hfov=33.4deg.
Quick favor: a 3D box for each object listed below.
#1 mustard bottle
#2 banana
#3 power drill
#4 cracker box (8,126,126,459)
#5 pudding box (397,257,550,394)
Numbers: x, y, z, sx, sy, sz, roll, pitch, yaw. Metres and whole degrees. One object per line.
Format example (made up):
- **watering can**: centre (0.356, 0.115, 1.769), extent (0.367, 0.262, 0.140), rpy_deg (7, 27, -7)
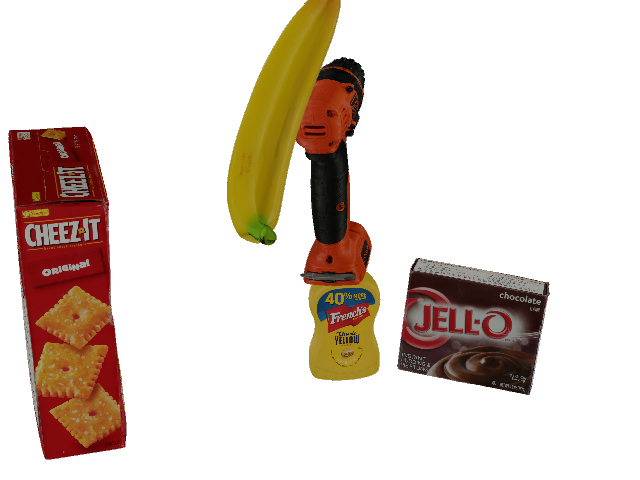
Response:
- **mustard bottle**: centre (0.032, 0.092, 1.441), extent (0.096, 0.192, 0.058), rpy_deg (-2, 20, -6)
- **banana**: centre (-0.025, -0.074, 0.695), extent (0.037, 0.197, 0.070), rpy_deg (30, -31, -33)
- **power drill**: centre (0.014, -0.066, 0.988), extent (0.057, 0.188, 0.184), rpy_deg (0, 23, 13)
- **cracker box**: centre (-0.200, 0.036, 0.844), extent (0.072, 0.214, 0.164), rpy_deg (-6, 27, -16)
- **pudding box**: centre (0.124, 0.069, 0.872), extent (0.113, 0.090, 0.039), rpy_deg (9, 22, 10)
